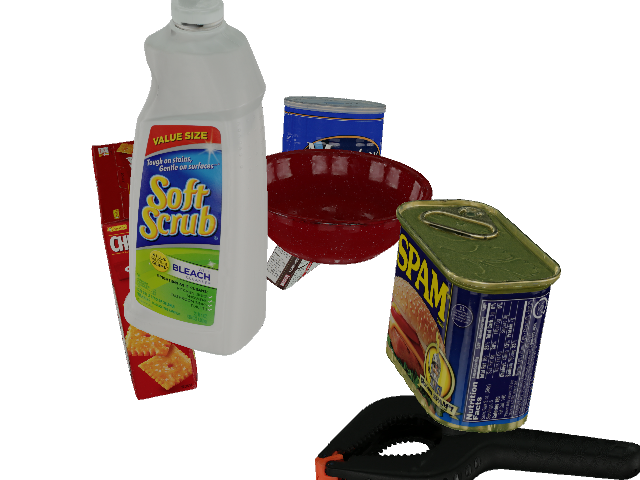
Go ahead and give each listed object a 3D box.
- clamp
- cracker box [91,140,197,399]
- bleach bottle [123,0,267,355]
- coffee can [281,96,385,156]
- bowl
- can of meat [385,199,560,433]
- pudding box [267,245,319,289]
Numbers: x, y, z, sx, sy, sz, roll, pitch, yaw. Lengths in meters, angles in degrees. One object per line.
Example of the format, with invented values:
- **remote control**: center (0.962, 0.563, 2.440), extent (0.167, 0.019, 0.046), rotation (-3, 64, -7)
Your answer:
- **clamp**: center (0.091, 0.127, 0.737), extent (0.209, 0.036, 0.165), rotation (-10, 29, -13)
- **cracker box**: center (-0.179, 0.027, 1.090), extent (0.072, 0.214, 0.164), rotation (-10, 34, -10)
- **bleach bottle**: center (-0.084, -0.046, 0.694), extent (0.103, 0.251, 0.068), rotation (18, 38, 21)
- **coffee can**: center (0.010, -0.072, 1.084), extent (0.103, 0.140, 0.103), rotation (4, 12, -1)
- **bowl**: center (0.011, -0.024, 0.889), extent (0.162, 0.055, 0.162), rotation (2, 25, -1)
- **can of meat**: center (0.072, 0.036, 0.539), extent (0.057, 0.084, 0.102), rotation (-2, 24, -16)
- **pudding box**: center (-0.014, 0.001, 1.288), extent (0.039, 0.090, 0.113), rotation (36, 33, 10)
